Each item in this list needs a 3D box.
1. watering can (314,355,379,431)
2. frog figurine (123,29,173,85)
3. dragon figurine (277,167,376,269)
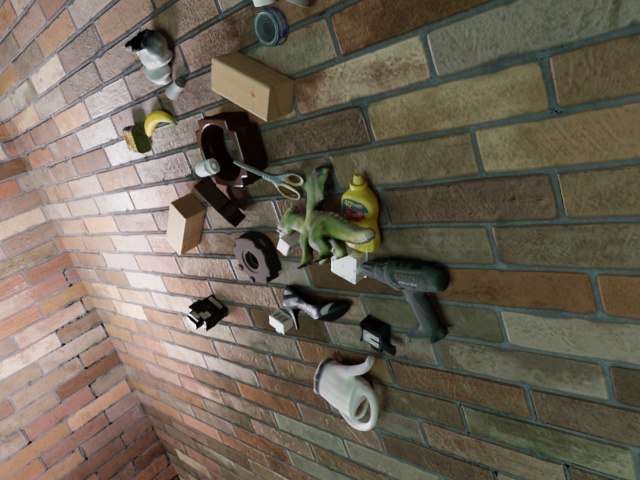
[{"bbox_3d":[0.084,0.423,1.531,0.226,0.340,0.105,25,41,35],"label":"watering can"},{"bbox_3d":[-0.487,-0.541,1.534,0.137,0.125,0.157,5,-25,36],"label":"frog figurine"},{"bbox_3d":[0.004,-0.063,1.261,0.122,0.245,0.405,-3,-14,-32],"label":"dragon figurine"}]
